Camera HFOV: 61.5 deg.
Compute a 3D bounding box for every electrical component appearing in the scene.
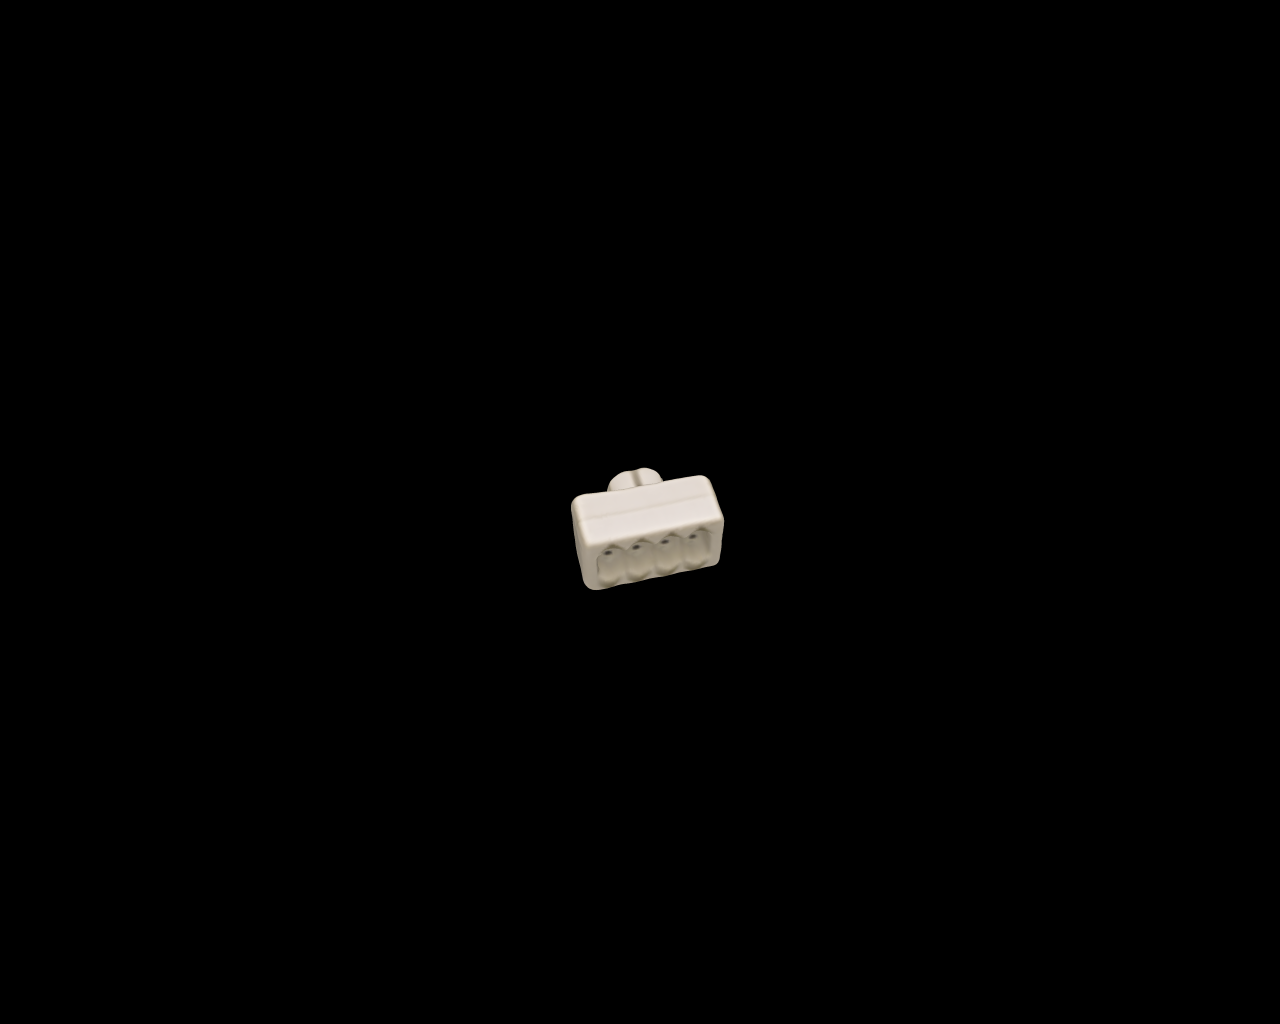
[{"bbox_3d":[0.001,-0.003,0.650,0.083,0.076,0.047,-10,-36,-7],"label":"electrical component"}]
